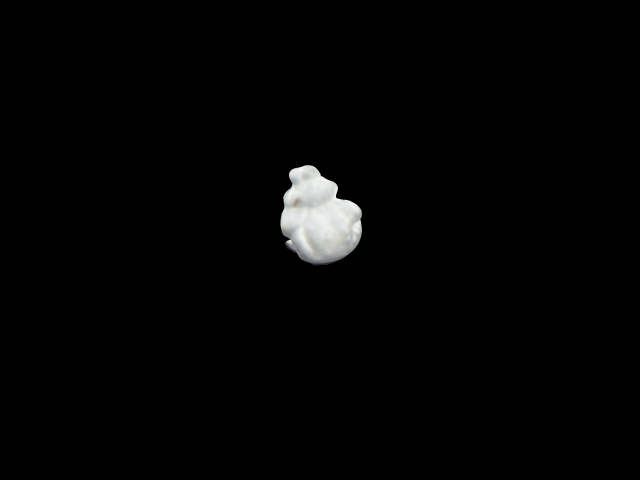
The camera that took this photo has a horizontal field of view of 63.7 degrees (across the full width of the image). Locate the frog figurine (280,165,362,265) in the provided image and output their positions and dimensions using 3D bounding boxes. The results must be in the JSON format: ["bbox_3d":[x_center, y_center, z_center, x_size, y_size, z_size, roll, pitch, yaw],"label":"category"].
[{"bbox_3d":[0.003,-0.043,0.850,0.137,0.155,0.125,-3,39,-4],"label":"frog figurine"}]
